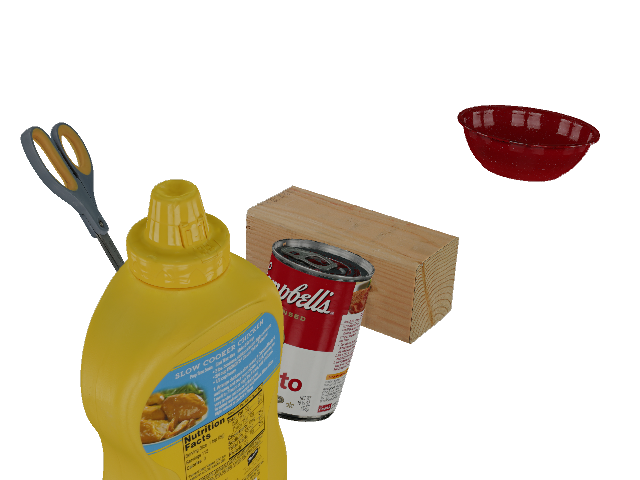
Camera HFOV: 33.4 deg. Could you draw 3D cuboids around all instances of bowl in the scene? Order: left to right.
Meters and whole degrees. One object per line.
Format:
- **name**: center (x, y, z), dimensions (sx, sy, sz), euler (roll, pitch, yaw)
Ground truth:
- **bowl**: center (0.234, -0.108, 1.223), dimensions (0.162, 0.055, 0.162), euler (5, 23, -2)

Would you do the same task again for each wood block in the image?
- **wood block**: center (0.029, 0.022, 1.119), dimensions (0.206, 0.091, 0.090), euler (19, 31, 29)

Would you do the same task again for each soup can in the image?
- **soup can**: center (-0.010, 0.058, 0.696), dimensions (0.068, 0.102, 0.068), euler (14, 15, -4)

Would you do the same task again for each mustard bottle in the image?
- **mustard bottle**: center (-0.057, 0.061, 0.459), dimensions (0.058, 0.192, 0.096), euler (28, 42, 35)

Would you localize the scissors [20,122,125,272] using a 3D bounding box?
- **scissors**: center (-0.209, -0.029, 1.000), dimensions (0.016, 0.201, 0.096), euler (-24, 27, 19)
